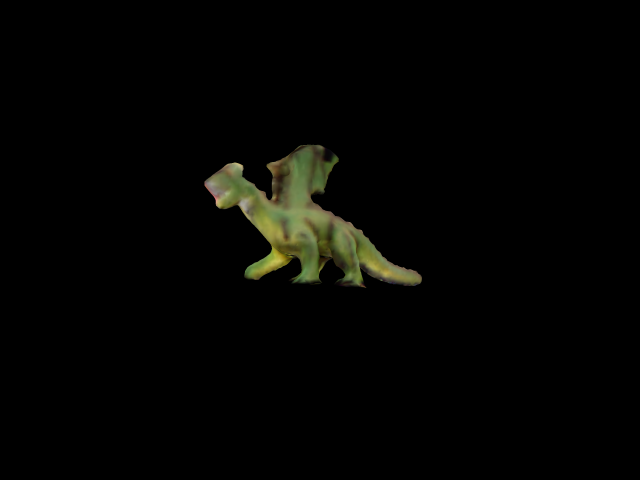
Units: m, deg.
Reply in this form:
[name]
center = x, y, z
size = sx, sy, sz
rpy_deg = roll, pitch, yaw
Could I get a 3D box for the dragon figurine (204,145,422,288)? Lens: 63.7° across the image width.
[dragon figurine]
center = 0.003, -0.043, 0.850
size = 0.410, 0.244, 0.121
rpy_deg = 4, -9, -32
